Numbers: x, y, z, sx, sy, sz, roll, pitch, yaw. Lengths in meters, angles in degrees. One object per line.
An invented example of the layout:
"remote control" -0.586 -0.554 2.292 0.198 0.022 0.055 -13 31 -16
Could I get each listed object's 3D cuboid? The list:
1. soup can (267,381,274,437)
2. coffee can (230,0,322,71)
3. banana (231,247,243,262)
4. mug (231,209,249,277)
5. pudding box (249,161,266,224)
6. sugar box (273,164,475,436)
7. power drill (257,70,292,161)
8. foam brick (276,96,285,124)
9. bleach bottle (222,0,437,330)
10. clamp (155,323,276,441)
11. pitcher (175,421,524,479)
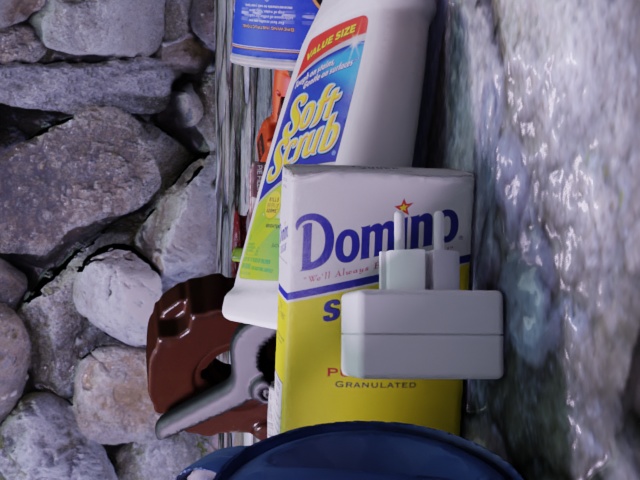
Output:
"soup can" -0.007 0.161 0.825 0.068 0.068 0.102 179 92 -82
"coffee can" -0.012 -0.198 0.780 0.103 0.102 0.140 -119 31 -74
"banana" -0.016 -0.034 0.818 0.037 0.069 0.198 -64 -1 -51
"mug" -0.042 0.009 1.030 0.093 0.081 0.117 100 168 -47
"pudding box" -0.005 0.001 0.755 0.039 0.090 0.113 171 99 -83
"sugar box" 0.025 0.051 0.536 0.048 0.093 0.176 -135 46 -78
"power drill" -0.022 -0.148 1.007 0.184 0.057 0.188 -96 13 -58
"foam brick" -0.013 -0.080 0.944 0.078 0.053 0.051 103 165 -50
"bleach bottle" 0.013 -0.069 0.614 0.103 0.068 0.251 4 82 54
"clamp" -0.051 0.124 0.909 0.036 0.164 0.210 -65 -9 -62
"pitcher" 0.011 0.209 0.468 0.149 0.145 0.243 -121 30 -70
